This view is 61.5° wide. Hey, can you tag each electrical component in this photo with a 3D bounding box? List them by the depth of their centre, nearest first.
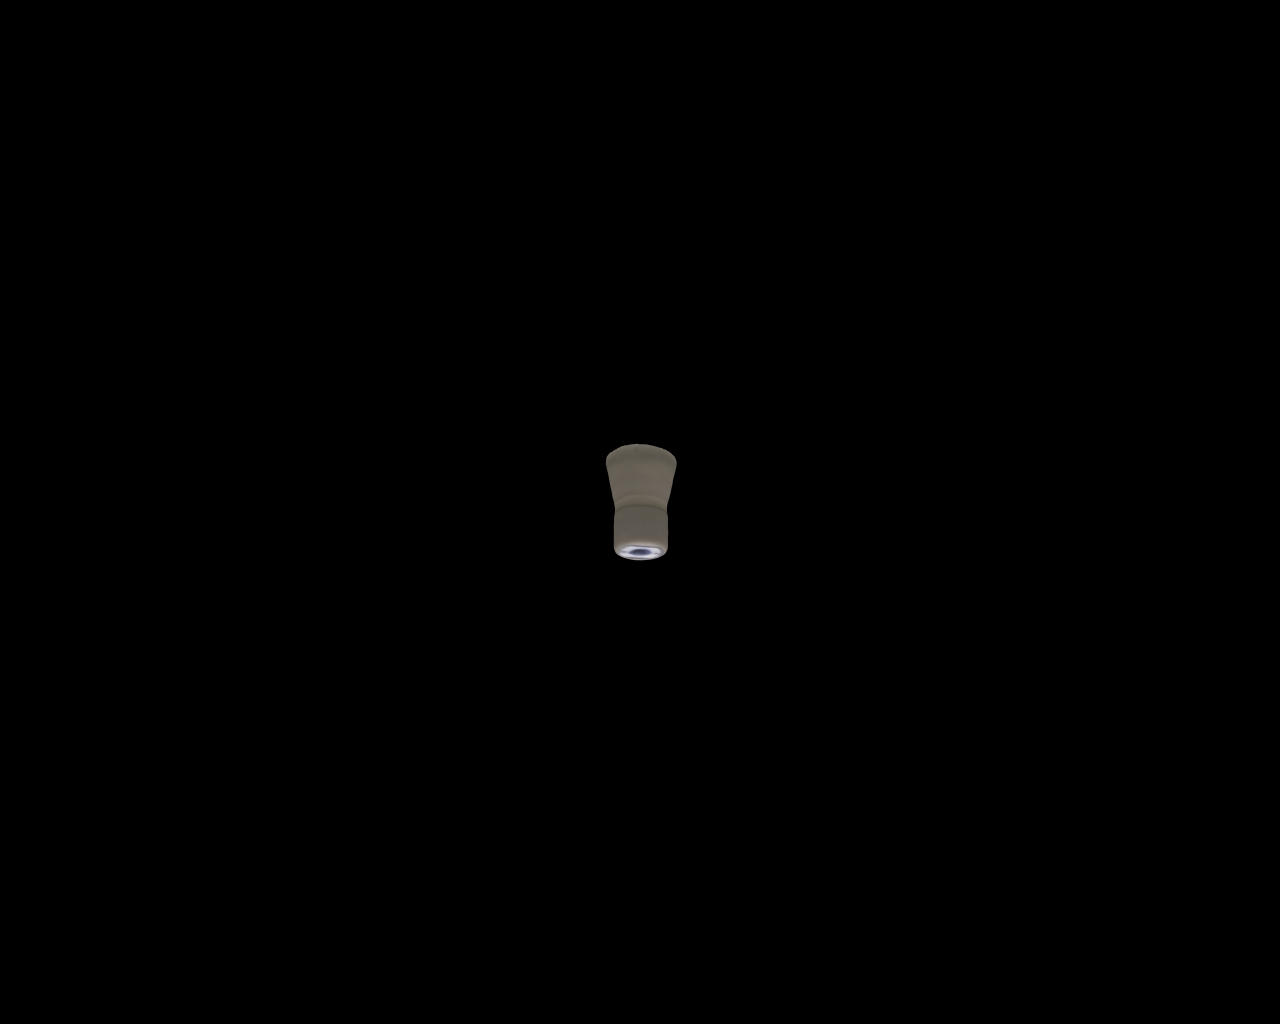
[{"bbox_3d":[0.001,-0.003,0.650,0.044,0.065,0.044,0,-23,0],"label":"electrical component"}]
